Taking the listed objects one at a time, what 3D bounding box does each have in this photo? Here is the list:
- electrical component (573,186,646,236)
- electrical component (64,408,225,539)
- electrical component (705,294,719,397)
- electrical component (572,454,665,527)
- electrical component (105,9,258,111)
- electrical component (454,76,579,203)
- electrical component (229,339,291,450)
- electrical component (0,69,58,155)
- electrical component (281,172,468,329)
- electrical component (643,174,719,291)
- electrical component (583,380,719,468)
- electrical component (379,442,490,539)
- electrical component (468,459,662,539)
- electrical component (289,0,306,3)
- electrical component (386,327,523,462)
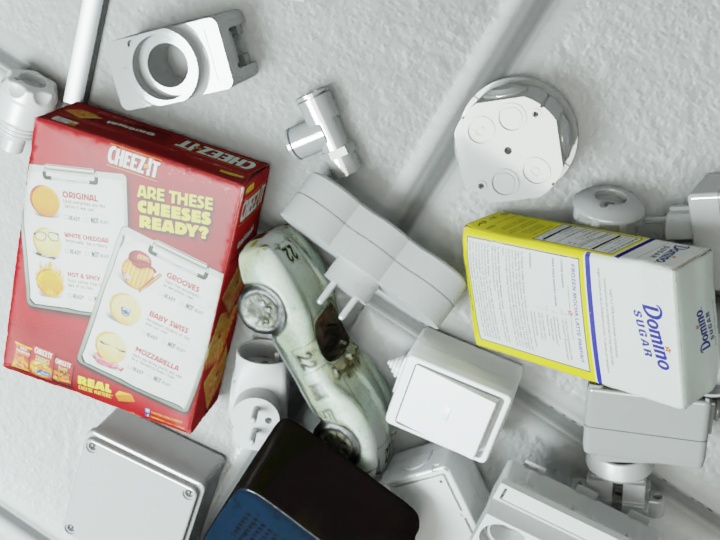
[{"bbox_3d":[0.163,-0.022,0.723,0.048,0.048,0.062,12,124,13],"label":"electrical component"},{"bbox_3d":[-0.183,0.189,0.908,0.109,0.056,0.108,24,116,8],"label":"electrical component"},{"bbox_3d":[0.245,0.039,0.700,0.079,0.077,0.043,-35,96,23],"label":"electrical component"},{"bbox_3d":[0.188,0.151,0.780,0.066,0.048,0.055,4,119,17],"label":"electrical component"},{"bbox_3d":[-0.128,-0.148,0.760,0.089,0.055,0.050,-8,108,20],"label":"electrical component"},{"bbox_3d":[0.102,-0.085,0.713,0.080,0.051,0.080,6,112,16],"label":"electrical component"},{"bbox_3d":[-0.079,0.105,0.829,0.044,0.079,0.077,6,113,0],"label":"electrical component"},{"bbox_3d":[-0.258,-0.118,0.821,0.043,0.043,0.062,30,118,5],"label":"electrical component"},{"bbox_3d":[0.000,0.000,0.762,0.138,0.052,0.073,36,84,2],"label":"electrical component"},{"bbox_3d":[0.223,-0.025,0.700,0.077,0.047,0.065,-1,110,33],"label":"electrical component"},{"bbox_3d":[0.206,0.099,0.745,0.096,0.061,0.061,6,112,16],"label":"electrical component"},{"bbox_3d":[0.065,0.182,0.822,0.062,0.061,0.096,-21,103,24],"label":"electrical component"},{"bbox_3d":[0.145,0.188,0.753,0.121,0.063,0.078,25,130,7],"label":"electrical component"},{"bbox_3d":[-0.028,-0.242,0.694,0.074,0.052,0.138,8,113,-2],"label":"electrical component"},{"bbox_3d":[0.062,0.090,0.788,0.096,0.061,0.061,22,115,9],"label":"electrical component"}]
